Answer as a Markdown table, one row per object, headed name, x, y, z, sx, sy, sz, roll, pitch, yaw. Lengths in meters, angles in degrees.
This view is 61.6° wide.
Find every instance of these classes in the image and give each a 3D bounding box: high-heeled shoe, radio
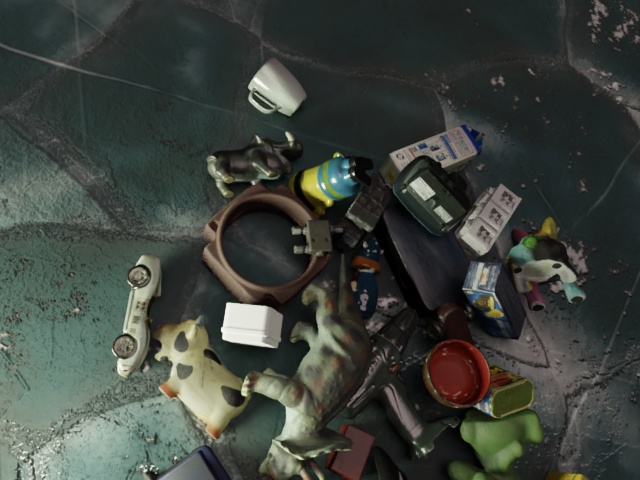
| name | x | y | z | sx | sy | sz | roll | pitch | yaw |
| --- | --- | --- | --- | --- | --- | --- | --- | --- | --- |
| high-heeled shoe | 0.190 | 0.429 | 0.879 | 0.145 | 0.086 | 0.248 | -24 | 94 | -3 |
| radio | 0.204 | 0.030 | 1.050 | 0.131 | 0.073 | 0.229 | -19 | 75 | -19 |

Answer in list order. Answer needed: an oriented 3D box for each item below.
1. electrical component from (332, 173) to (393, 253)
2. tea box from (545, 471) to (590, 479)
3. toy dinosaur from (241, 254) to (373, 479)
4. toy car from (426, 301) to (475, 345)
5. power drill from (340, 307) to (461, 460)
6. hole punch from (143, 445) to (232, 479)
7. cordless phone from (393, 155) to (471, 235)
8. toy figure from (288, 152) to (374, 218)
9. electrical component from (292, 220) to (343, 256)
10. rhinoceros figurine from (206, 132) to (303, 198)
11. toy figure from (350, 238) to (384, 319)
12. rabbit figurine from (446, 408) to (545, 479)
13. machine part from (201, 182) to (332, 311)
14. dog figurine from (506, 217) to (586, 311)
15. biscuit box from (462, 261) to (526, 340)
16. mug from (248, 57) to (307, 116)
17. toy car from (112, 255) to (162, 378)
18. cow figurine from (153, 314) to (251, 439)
| name | x | y | z | sx | sy | sz | roll | pitch | yaw |
| --- | --- | --- | --- | --- | --- | --- | --- | --- | --- |
| electrical component | 0.077 | -0.043 | 1.020 | 0.058 | 0.115 | 0.134 | 32 | 65 | 1 |
| tea box | 0.411 | 0.489 | 0.917 | 0.068 | 0.098 | 0.169 | 37 | 64 | 1 |
| toy dinosaur | 0.013 | 0.207 | 0.875 | 0.192 | 0.131 | 0.405 | 28 | 67 | 13 |
| toy car | 0.257 | 0.206 | 0.986 | 0.089 | 0.053 | 0.202 | -30 | 108 | -23 |
| power drill | 0.149 | 0.259 | 0.946 | 0.232 | 0.086 | 0.207 | -38 | 87 | -22 |
| hole punch | -0.191 | 0.386 | 0.809 | 0.116 | 0.092 | 0.142 | -35 | 85 | -19 |
| cordless phone | 0.231 | -0.110 | 1.035 | 0.146 | 0.089 | 0.184 | 45 | 40 | -7 |
| toy figure | 0.015 | -0.109 | 1.000 | 0.089 | 0.180 | 0.082 | 46 | 53 | -19 |
| electrical component | -0.002 | -0.003 | 0.943 | 0.094 | 0.021 | 0.063 | -3 | 71 | -17 |
| rhinoceros figurine | -0.121 | -0.150 | 1.038 | 0.190 | 0.073 | 0.112 | -15 | 64 | -17 |
| toy figure | 0.083 | 0.069 | 1.011 | 0.058 | 0.064 | 0.154 | -2 | 63 | 20 |
| rabbit figurine | 0.306 | 0.382 | 0.919 | 0.159 | 0.121 | 0.170 | -10 | 90 | -31 |
| machine part | -0.095 | 0.012 | 0.972 | 0.201 | 0.087 | 0.201 | 46 | 68 | 5 |
| dog figurine | 0.425 | 0.021 | 1.050 | 0.191 | 0.108 | 0.219 | 50 | 30 | -30 |
| biscuit box | 0.324 | 0.115 | 0.989 | 0.202 | 0.059 | 0.063 | 49 | 56 | -44 |
| mug | -0.086 | -0.299 | 1.094 | 0.107 | 0.081 | 0.109 | 38 | 60 | -8 |
| toy car | -0.298 | 0.123 | 0.884 | 0.056 | 0.073 | 0.201 | 8 | 68 | -11 |
| cow figurine | -0.195 | 0.209 | 0.875 | 0.195 | 0.085 | 0.127 | 42 | 72 | 6 |
